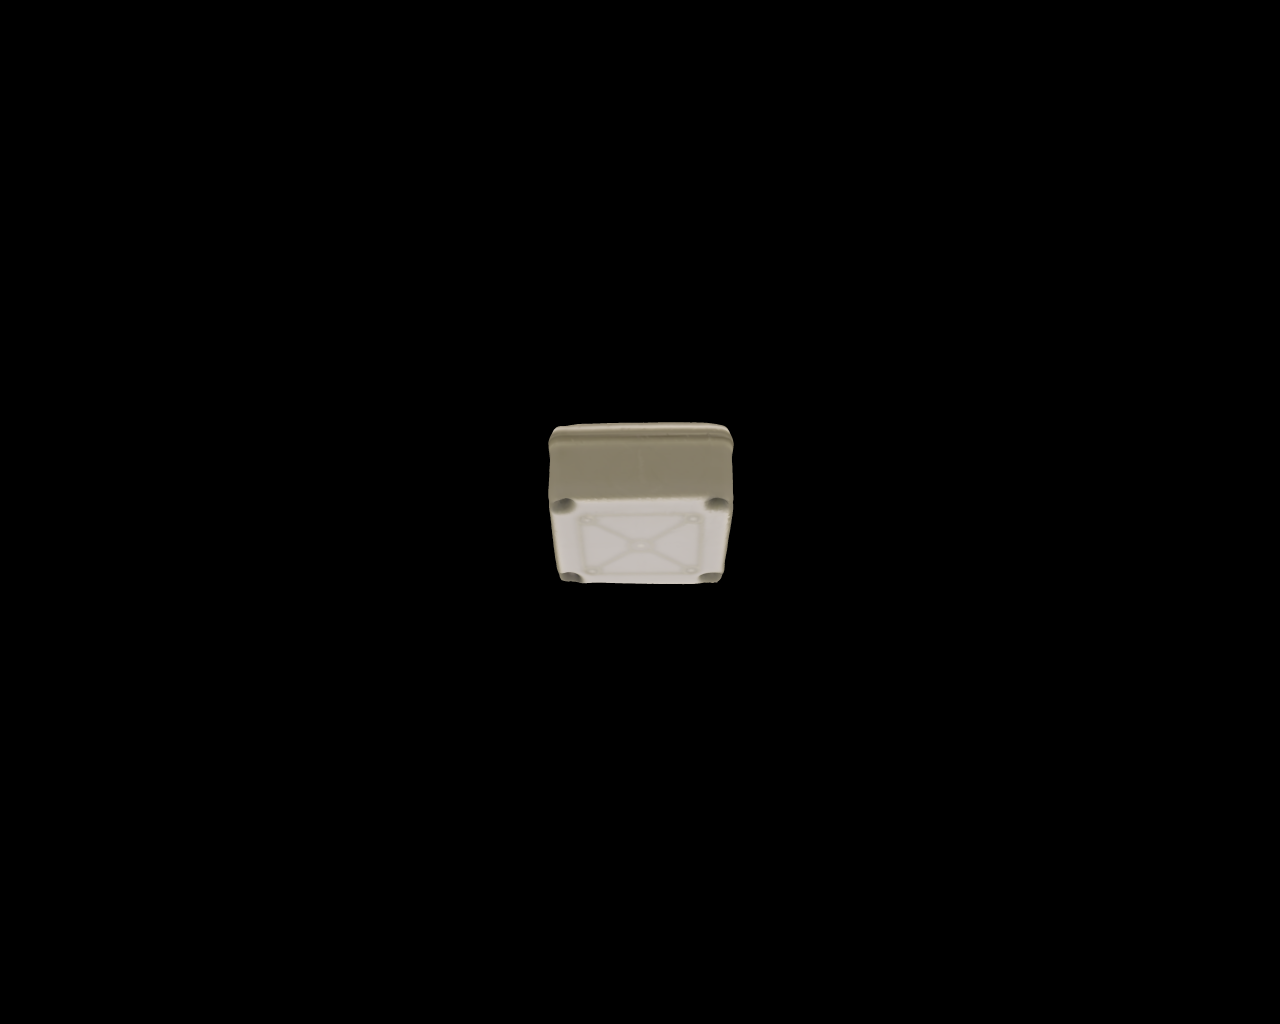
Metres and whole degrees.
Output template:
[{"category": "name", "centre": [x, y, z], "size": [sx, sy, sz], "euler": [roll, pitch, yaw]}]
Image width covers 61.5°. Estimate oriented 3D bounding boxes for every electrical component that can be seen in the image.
[{"category": "electrical component", "centre": [0.001, -0.003, 0.650], "size": [0.109, 0.056, 0.108], "euler": [0, -32, 0]}]
